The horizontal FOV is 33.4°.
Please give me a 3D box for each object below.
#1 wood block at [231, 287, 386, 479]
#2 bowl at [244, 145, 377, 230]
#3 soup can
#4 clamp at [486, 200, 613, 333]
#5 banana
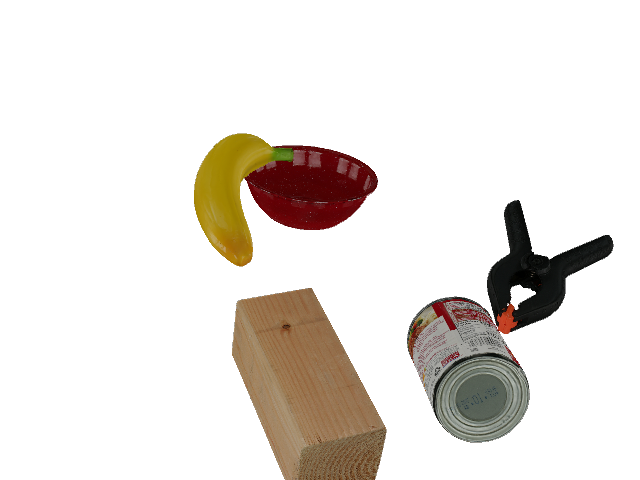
[{"bbox_3d":[-0.017,0.155,1.111,0.090,0.090,0.206,-9,43,-20],"label":"wood block"},{"bbox_3d":[-0.016,-0.056,1.245,0.162,0.055,0.162,6,27,-3],"label":"bowl"},{"bbox_3d":[0.104,0.090,0.758,0.068,0.068,0.102,0,19,-6],"label":"soup can"},{"bbox_3d":[0.216,0.024,1.112,0.120,0.039,0.171,26,49,28],"label":"clamp"},{"bbox_3d":[-0.071,-0.045,0.887,0.069,0.037,0.197,11,33,4],"label":"banana"}]
